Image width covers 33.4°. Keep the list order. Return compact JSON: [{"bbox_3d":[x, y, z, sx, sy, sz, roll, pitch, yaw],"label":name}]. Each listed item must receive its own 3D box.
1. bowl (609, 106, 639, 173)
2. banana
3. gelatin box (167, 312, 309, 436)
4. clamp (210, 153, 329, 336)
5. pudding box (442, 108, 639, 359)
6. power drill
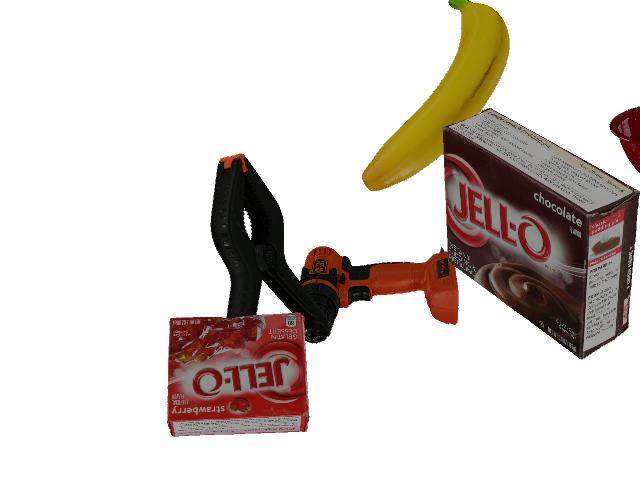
[{"bbox_3d":[0.346,-0.082,0.971,0.162,0.055,0.162,-5,22,2],"label":"bowl"},{"bbox_3d":[0.098,-0.113,0.803,0.070,0.197,0.037,-4,-41,46],"label":"banana"},{"bbox_3d":[-0.053,0.086,0.686,0.089,0.073,0.030,-2,-32,-3],"label":"gelatin box"},{"bbox_3d":[-0.055,0.021,1.034,0.036,0.210,0.164,-10,0,34],"label":"clamp"},{"bbox_3d":[0.111,-0.006,0.556,0.039,0.090,0.114,-27,40,-24],"label":"pudding box"},{"bbox_3d":[0.065,0.061,1.241,0.187,0.057,0.184,1,28,4],"label":"power drill"}]
